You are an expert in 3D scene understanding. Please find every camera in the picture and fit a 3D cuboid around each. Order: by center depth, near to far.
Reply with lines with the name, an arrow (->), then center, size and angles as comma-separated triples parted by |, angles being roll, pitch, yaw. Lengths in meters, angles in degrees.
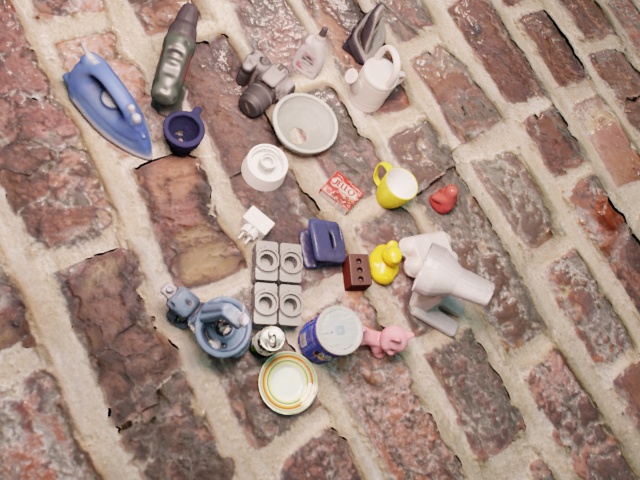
camera -> -0.148, -0.380, 1.407 | 0.143, 0.100, 0.137 | 39, 63, -3

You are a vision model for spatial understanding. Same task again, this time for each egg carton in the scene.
egg carton -> 0.267, 0.037, 1.421 | 0.151, 0.069, 0.107 | -11, 75, -23

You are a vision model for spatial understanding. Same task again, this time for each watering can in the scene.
watering can -> 0.146, -0.418, 1.475 | 0.173, 0.193, 0.101 | -36, 85, -27

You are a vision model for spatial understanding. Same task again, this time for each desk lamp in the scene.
desk lamp -> 0.289, 0.113, 1.319 | 0.203, 0.213, 0.118 | 30, 64, -7

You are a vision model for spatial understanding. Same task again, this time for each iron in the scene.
iron -> -0.444, -0.303, 1.248 | 0.119, 0.141, 0.258 | -39, 87, -27

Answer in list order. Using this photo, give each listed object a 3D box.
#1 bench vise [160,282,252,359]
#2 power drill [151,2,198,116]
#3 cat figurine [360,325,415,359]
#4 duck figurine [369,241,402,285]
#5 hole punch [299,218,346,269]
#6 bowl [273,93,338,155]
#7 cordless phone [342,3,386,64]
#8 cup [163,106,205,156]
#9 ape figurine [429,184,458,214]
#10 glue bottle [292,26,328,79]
bench vise -> -0.220, 0.156, 1.116 | 0.208, 0.219, 0.121 | 19, 65, -12
power drill -> -0.327, -0.382, 1.283 | 0.076, 0.208, 0.229 | 14, 67, -14
cat figurine -> 0.140, 0.219, 1.280 | 0.128, 0.117, 0.067 | 19, 65, -12
duck figurine -> 0.164, 0.051, 1.369 | 0.078, 0.086, 0.104 | 15, 66, -14
hole punch -> 0.012, 0.005, 1.328 | 0.101, 0.091, 0.108 | -5, 73, -21
bowl -> -0.044, -0.276, 1.421 | 0.168, 0.074, 0.167 | 7, 69, -17
cordless phone -> 0.147, -0.577, 1.539 | 0.094, 0.184, 0.148 | 31, 63, -6
cup -> -0.307, -0.243, 1.302 | 0.092, 0.094, 0.118 | 29, 64, -7
ape figurine -> 0.328, -0.114, 1.486 | 0.078, 0.092, 0.076 | 2, 70, -19
glue bottle -> -0.015, -0.484, 1.452 | 0.078, 0.173, 0.037 | 32, 63, -6
